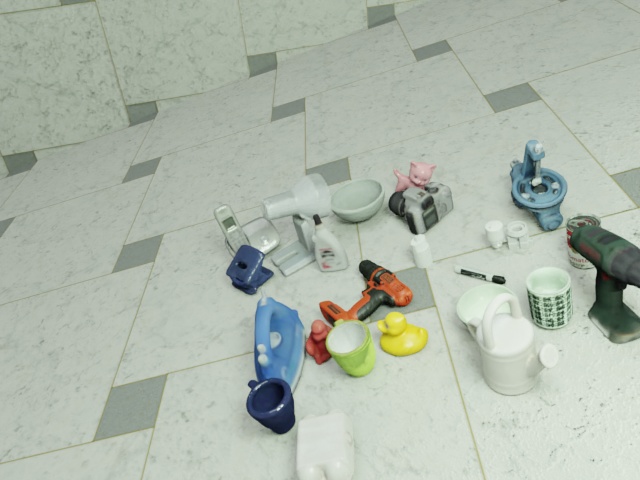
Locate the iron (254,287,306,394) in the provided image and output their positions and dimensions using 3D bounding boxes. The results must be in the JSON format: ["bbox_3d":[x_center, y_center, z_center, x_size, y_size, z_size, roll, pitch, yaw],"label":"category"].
[{"bbox_3d":[-0.105,0.224,1.225,0.118,0.142,0.258,-16,35,9],"label":"iron"}]

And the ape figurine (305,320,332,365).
[{"bbox_3d":[0.003,0.209,1.230,0.077,0.092,0.076,-8,36,19],"label":"ape figurine"}]

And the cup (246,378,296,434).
[{"bbox_3d":[-0.094,0.327,1.119,0.092,0.095,0.117,-39,38,-24],"label":"cup"}]

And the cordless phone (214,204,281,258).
[{"bbox_3d":[-0.205,-0.034,1.593,0.148,0.185,0.093,-33,36,-17],"label":"cordless phone"}]

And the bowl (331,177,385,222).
[{"bbox_3d":[0.110,-0.101,1.613,0.167,0.075,0.167,-14,35,11],"label":"bowl"}]

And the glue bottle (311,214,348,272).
[{"bbox_3d":[0.013,0.005,1.432,0.078,0.173,0.037,-10,36,16],"label":"glue bottle"}]

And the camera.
[{"bbox_3d":[0.256,-0.102,1.512,0.143,0.101,0.136,-38,37,-22],"label":"camera"}]

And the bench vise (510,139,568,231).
[{"bbox_3d":[0.487,-0.150,1.346,0.121,0.220,0.206,-29,35,-11],"label":"bench vise"}]

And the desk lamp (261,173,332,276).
[{"bbox_3d":[-0.057,-0.048,1.506,0.203,0.214,0.117,-31,35,-14],"label":"desk lamp"}]

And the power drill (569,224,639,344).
[{"bbox_3d":[0.530,0.080,1.019,0.075,0.209,0.229,-22,34,0],"label":"power drill"}]

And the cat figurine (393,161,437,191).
[{"bbox_3d":[0.262,-0.177,1.595,0.127,0.118,0.067,8,44,36],"label":"cat figurine"}]

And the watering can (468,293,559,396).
[{"bbox_3d":[0.333,0.176,1.006,0.172,0.194,0.101,5,42,33],"label":"watering can"}]

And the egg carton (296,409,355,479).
[{"bbox_3d":[0.010,0.374,1.021,0.107,0.069,0.150,-15,35,9],"label":"egg carton"}]

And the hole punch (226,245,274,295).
[{"bbox_3d":[-0.192,0.077,1.517,0.108,0.091,0.101,19,51,44],"label":"hole punch"}]

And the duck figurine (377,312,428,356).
[{"bbox_3d":[0.166,0.186,1.180,0.104,0.086,0.077,-5,38,23],"label":"duck figurine"}]
